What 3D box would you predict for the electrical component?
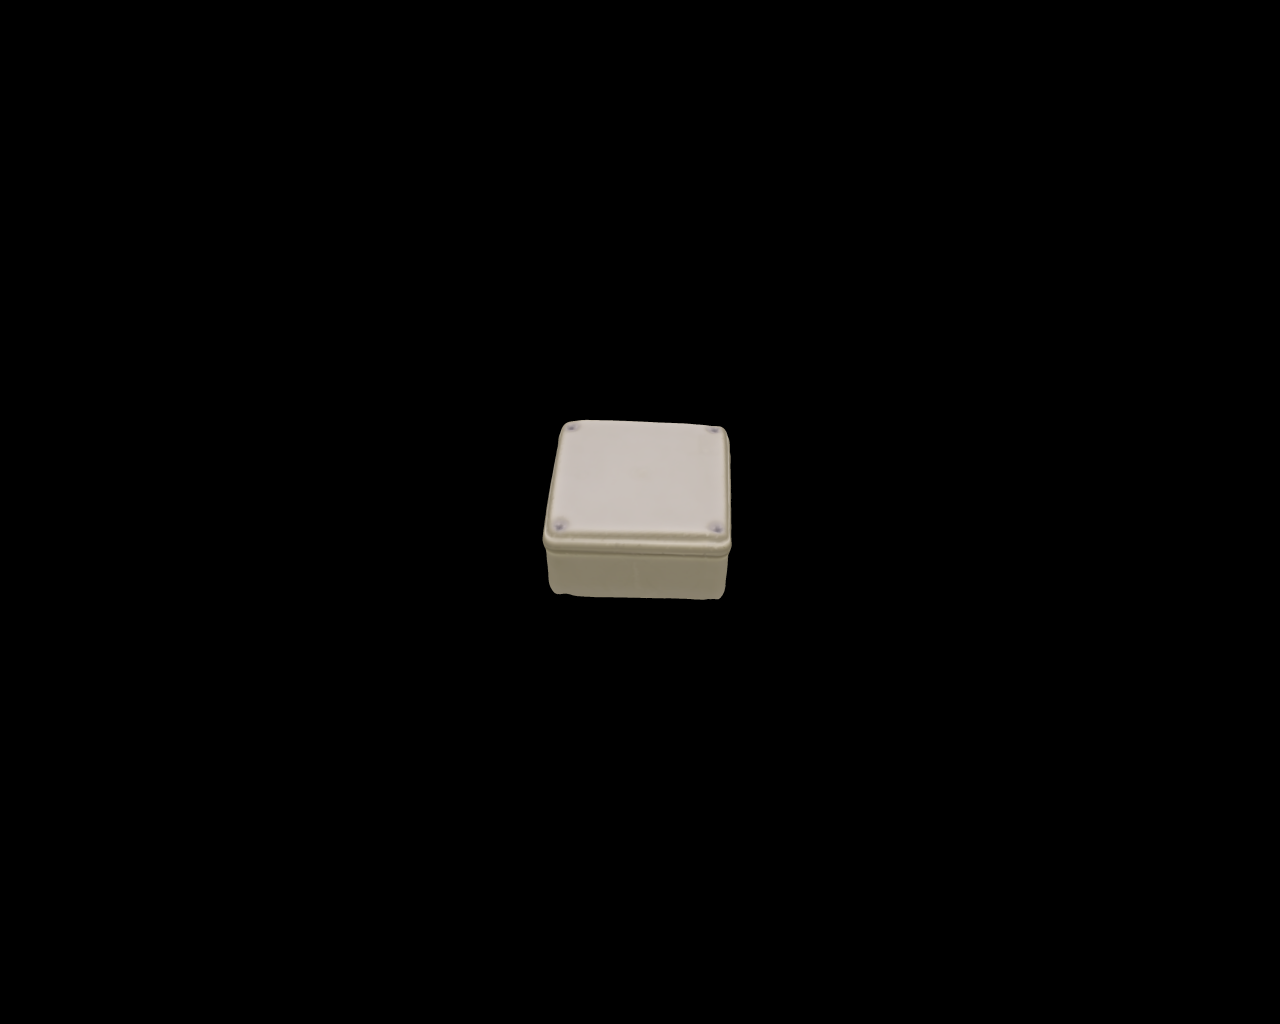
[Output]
[{"bbox_3d":[0.001,-0.003,0.650,0.109,0.056,0.109,2,43,2],"label":"electrical component"}]
